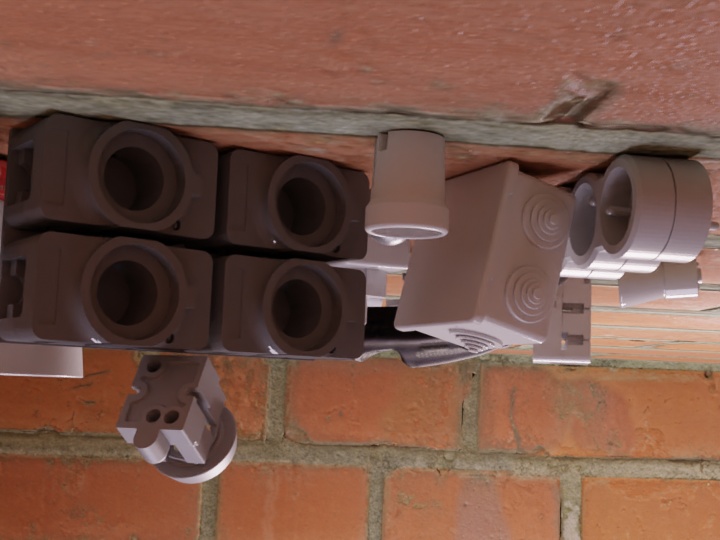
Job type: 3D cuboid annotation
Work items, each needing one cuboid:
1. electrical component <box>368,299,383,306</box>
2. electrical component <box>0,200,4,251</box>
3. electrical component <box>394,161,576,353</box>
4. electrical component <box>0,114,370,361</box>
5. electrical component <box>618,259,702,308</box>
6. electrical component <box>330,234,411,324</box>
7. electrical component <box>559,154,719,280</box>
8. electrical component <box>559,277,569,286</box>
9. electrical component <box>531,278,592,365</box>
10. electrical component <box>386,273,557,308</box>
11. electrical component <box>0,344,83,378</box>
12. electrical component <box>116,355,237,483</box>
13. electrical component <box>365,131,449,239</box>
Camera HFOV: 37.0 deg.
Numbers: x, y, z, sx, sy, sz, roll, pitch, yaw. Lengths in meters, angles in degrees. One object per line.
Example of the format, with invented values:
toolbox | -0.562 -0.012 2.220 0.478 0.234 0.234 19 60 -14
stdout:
electrical component | -0.006 0.007 0.903 0.047 0.055 0.055 7 173 -8
electrical component | -0.216 -0.008 0.531 0.079 0.044 0.077 -15 -177 6
electrical component | 0.069 -0.004 0.590 0.048 0.099 0.100 20 167 -23
electrical component | -0.083 -0.010 0.557 0.186 0.105 0.060 7 172 -37
electrical component | 0.243 0.007 0.873 0.065 0.044 0.044 -4 172 14
electrical component | 0.000 0.000 0.735 0.047 0.076 0.066 5 173 -21
electrical component | 0.155 -0.024 0.580 0.074 0.052 0.138 3 173 -10
electrical component | 0.121 -0.013 0.722 0.066 0.048 0.055 1 166 9
electrical component | 0.167 0.034 0.914 0.056 0.089 0.050 1 173 9
electrical component | 0.090 0.015 0.888 0.079 0.063 0.121 7 172 -36
electrical component | -0.273 0.053 0.853 0.108 0.060 0.108 2 173 0
electrical component | -0.092 0.078 0.554 0.048 0.066 0.055 0 139 18
electrical component | 0.023 -0.040 0.515 0.040 0.046 0.040 2 173 0
